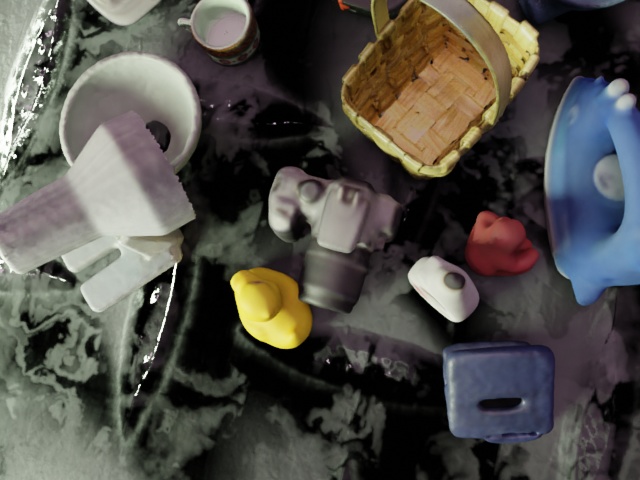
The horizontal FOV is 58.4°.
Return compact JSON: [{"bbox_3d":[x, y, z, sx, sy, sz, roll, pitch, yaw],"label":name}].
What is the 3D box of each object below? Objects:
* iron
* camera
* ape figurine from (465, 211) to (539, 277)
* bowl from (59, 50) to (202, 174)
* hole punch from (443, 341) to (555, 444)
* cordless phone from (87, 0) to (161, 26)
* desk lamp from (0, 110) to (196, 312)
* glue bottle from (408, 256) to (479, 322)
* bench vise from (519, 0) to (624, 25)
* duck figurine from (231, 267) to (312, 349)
[{"bbox_3d":[0.296,-0.069,0.571,0.118,0.141,0.258,-7,80,6],"label":"iron"},{"bbox_3d":[0.006,0.002,0.615,0.143,0.101,0.137,15,83,9],"label":"camera"},{"bbox_3d":[0.190,0.002,0.598,0.076,0.092,0.078,-26,79,3],"label":"ape figurine"},{"bbox_3d":[-0.210,-0.130,0.675,0.167,0.075,0.167,-1,81,7],"label":"bowl"},{"bbox_3d":[0.181,0.153,0.576,0.108,0.091,0.101,-5,81,6],"label":"hole punch"},{"bbox_3d":[-0.239,-0.352,0.657,0.094,0.185,0.147,42,88,11],"label":"cordless phone"},{"bbox_3d":[-0.215,-0.018,0.588,0.203,0.213,0.118,-35,79,1],"label":"desk lamp"},{"bbox_3d":[0.123,0.044,0.558,0.078,0.173,0.037,40,88,11],"label":"glue bottle"},{"bbox_3d":[0.314,-0.321,0.568,0.207,0.220,0.121,-35,79,1],"label":"bench vise"},{"bbox_3d":[-0.056,0.072,0.619,0.077,0.086,0.104,-43,79,-1],"label":"duck figurine"}]
